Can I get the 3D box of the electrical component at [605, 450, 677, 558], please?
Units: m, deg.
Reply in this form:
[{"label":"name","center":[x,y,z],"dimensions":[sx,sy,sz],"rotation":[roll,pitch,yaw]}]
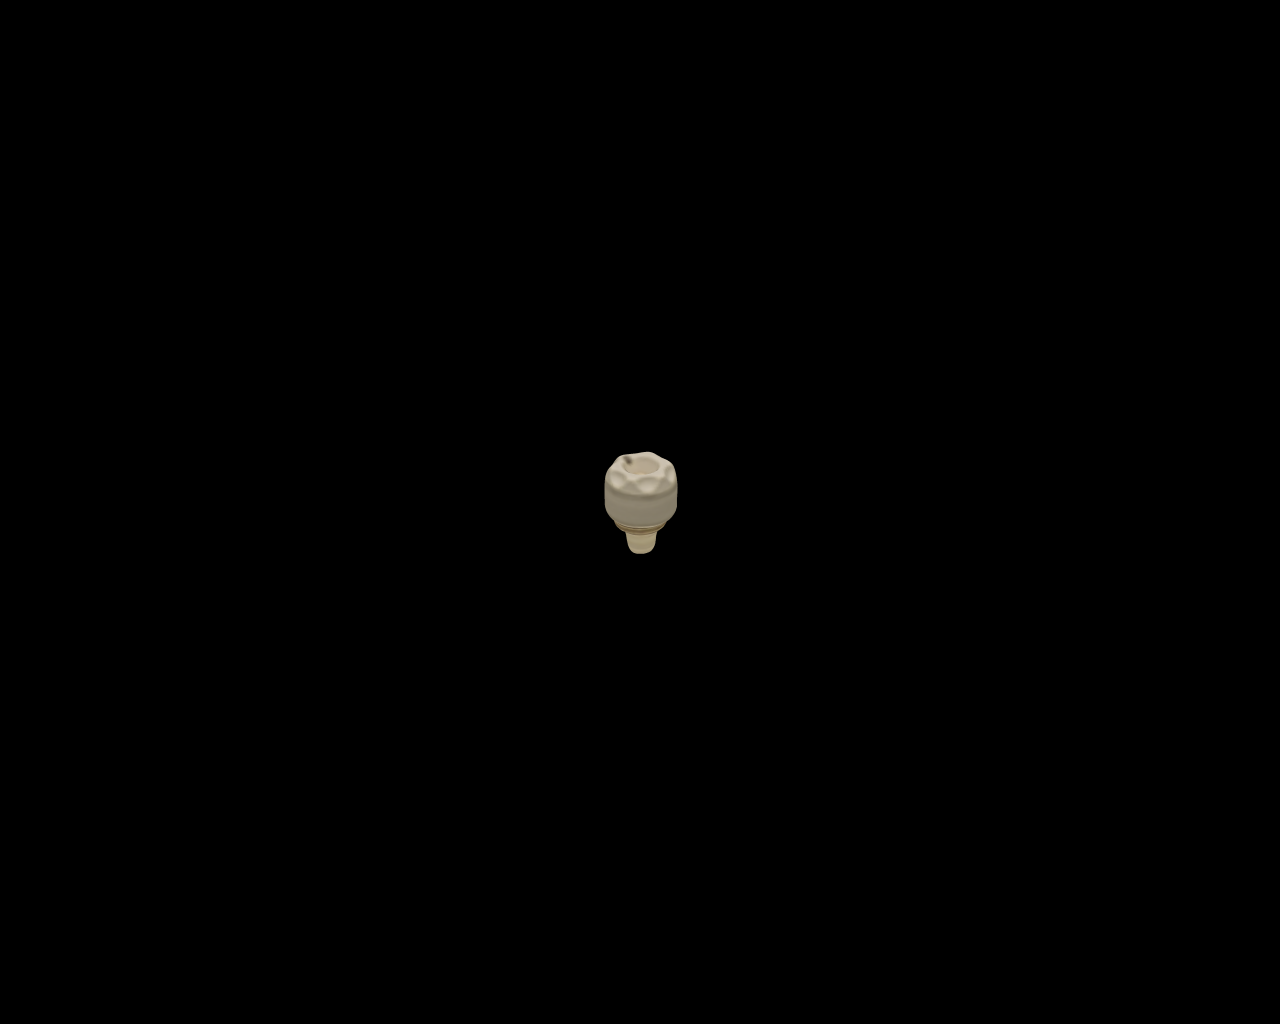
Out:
[{"label":"electrical component","center":[0.001,-0.003,0.650],"dimensions":[0.043,0.062,0.043],"rotation":[0,31,0]}]
